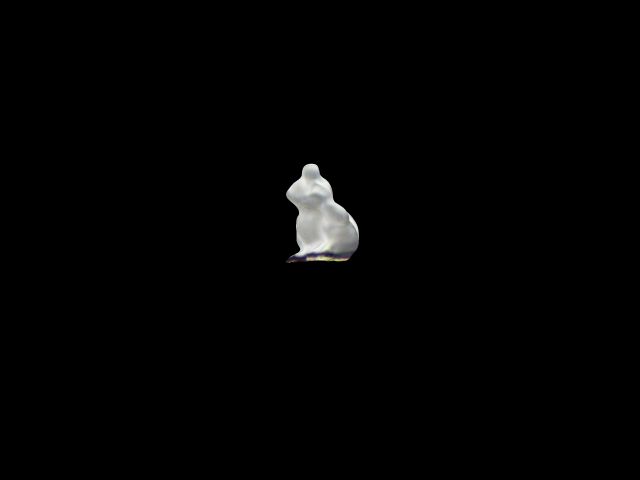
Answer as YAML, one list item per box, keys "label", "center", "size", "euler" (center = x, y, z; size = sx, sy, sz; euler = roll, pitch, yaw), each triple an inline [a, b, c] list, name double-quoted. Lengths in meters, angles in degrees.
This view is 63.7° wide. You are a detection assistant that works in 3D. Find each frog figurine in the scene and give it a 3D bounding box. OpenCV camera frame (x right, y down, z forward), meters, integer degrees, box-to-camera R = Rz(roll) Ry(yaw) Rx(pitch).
- label: "frog figurine"
  center: [0.003, -0.043, 0.850]
  size: [0.123, 0.160, 0.136]
  euler: [2, -6, -14]
